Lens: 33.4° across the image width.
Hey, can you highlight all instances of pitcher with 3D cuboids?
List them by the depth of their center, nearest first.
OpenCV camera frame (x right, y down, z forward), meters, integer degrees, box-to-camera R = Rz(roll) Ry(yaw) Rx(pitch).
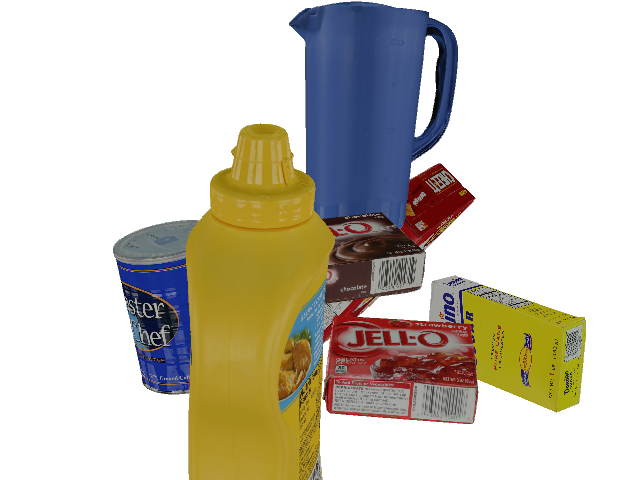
[{"bbox_3d":[0.054,-0.132,1.151,0.149,0.243,0.144,7,11,26],"label":"pitcher"}]

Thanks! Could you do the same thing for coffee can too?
[{"bbox_3d":[-0.136,0.063,1.032,0.103,0.140,0.103,-8,19,3],"label":"coffee can"}]

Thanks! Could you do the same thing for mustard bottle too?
[{"bbox_3d":[-0.025,0.046,0.442,0.058,0.192,0.096,8,24,11],"label":"mustard bottle"}]

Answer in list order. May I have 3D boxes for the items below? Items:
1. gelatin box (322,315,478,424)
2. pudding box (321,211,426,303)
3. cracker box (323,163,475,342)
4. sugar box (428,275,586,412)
[{"bbox_3d":[0.048,0.076,0.645,0.089,0.030,0.073,4,25,3],"label":"gelatin box"},{"bbox_3d":[0.015,0.013,0.857,0.113,0.039,0.090,-5,25,-20],"label":"pudding box"},{"bbox_3d":[0.068,0.016,1.277,0.214,0.072,0.163,-49,-9,34],"label":"cracker box"},{"bbox_3d":[0.188,0.103,1.106,0.048,0.093,0.177,-12,20,-42],"label":"sugar box"}]
